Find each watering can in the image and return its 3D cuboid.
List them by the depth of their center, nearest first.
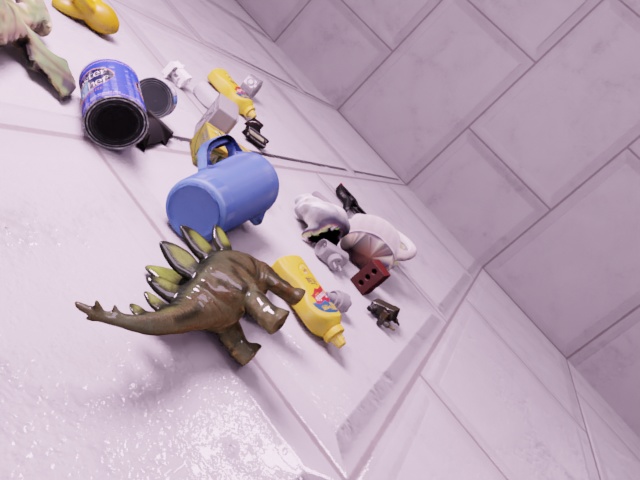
[{"bbox_3d":[0.108,-0.022,1.442,0.348,0.102,0.228,26,27,4],"label":"watering can"}]

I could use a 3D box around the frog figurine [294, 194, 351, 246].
[{"bbox_3d":[0.004,-0.065,1.287,0.137,0.120,0.163,12,45,-28],"label":"frog figurine"}]

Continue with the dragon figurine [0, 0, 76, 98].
[{"bbox_3d":[-0.486,-0.323,0.815,0.239,0.121,0.419,39,19,-45],"label":"dragon figurine"}]
